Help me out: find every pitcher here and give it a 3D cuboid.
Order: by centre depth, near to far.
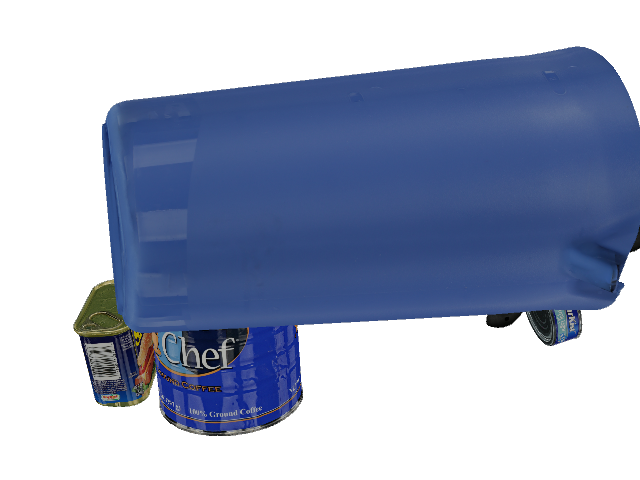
[{"bbox_3d":[0.018,-0.026,0.525,0.242,0.145,0.149,-5,-8,-12],"label":"pitcher"}]

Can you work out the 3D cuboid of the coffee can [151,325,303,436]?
[{"bbox_3d":[-0.066,0.046,0.728,0.103,0.140,0.103,-3,22,1],"label":"coffee can"}]

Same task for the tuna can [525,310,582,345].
[{"bbox_3d":[0.254,0.073,1.183,0.033,0.086,0.086,-17,3,-8],"label":"tuna can"}]

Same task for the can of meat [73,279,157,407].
[{"bbox_3d":[-0.188,0.096,1.006,0.057,0.084,0.102,-4,25,5],"label":"can of meat"}]

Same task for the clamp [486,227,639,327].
[{"bbox_3d":[0.193,-0.014,0.833,0.210,0.164,0.036,-8,-36,-6],"label":"clamp"}]
